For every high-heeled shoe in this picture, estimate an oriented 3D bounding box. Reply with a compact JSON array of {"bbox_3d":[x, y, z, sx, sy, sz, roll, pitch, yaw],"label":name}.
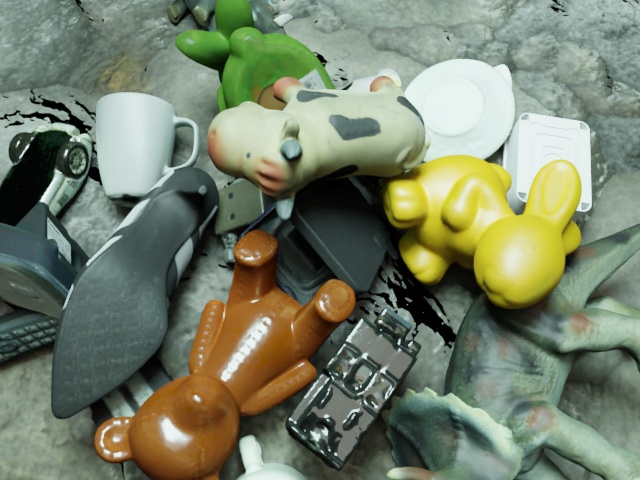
[{"bbox_3d":[-0.171,0.034,0.498,0.086,0.145,0.248,37,74,-19],"label":"high-heeled shoe"}]

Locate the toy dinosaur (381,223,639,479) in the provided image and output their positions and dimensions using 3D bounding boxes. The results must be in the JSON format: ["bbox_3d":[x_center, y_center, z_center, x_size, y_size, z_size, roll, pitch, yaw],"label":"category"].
[{"bbox_3d":[0.183,0.107,0.476,0.192,0.131,0.405,25,62,9],"label":"toy dinosaur"}]

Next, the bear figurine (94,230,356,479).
[{"bbox_3d":[-0.075,0.104,0.434,0.120,0.131,0.196,34,42,11],"label":"bear figurine"}]

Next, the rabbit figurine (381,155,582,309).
[{"bbox_3d":[0.156,-0.002,0.479,0.162,0.121,0.173,-17,30,-6],"label":"rabbit figurine"}]

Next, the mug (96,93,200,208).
[{"bbox_3d":[-0.185,-0.090,0.574,0.110,0.081,0.107,2,78,-7],"label":"mug"}]

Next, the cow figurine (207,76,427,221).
[{"bbox_3d":[0.002,-0.081,0.449,0.195,0.085,0.127,-7,40,-25],"label":"cow figurine"}]

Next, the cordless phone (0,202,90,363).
[{"bbox_3d":[-0.294,0.059,0.465,0.184,0.146,0.089,-23,56,-9],"label":"cordless phone"}]

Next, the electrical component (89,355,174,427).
[{"bbox_3d":[-0.160,0.148,0.481,0.075,0.047,0.119,-41,74,-16],"label":"electrical component"}]

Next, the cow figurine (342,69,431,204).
[{"bbox_3d":[0.065,-0.095,0.579,0.098,0.068,0.167,-18,70,-11],"label":"cow figurine"}]

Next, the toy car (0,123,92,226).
[{"bbox_3d":[-0.304,-0.036,0.556,0.074,0.056,0.202,12,65,11],"label":"toy car"}]

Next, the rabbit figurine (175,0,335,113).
[{"bbox_3d":[-0.074,-0.165,0.562,0.121,0.159,0.170,-44,30,1],"label":"rabbit figurine"}]

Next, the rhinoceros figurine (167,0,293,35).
[{"bbox_3d":[-0.110,-0.275,0.659,0.112,0.073,0.190,-36,69,-27],"label":"rhinoceros figurine"}]

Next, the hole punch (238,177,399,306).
[{"bbox_3d":[-0.001,-0.002,0.521,0.142,0.092,0.116,49,39,-9],"label":"hole punch"}]

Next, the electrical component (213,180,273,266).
[{"bbox_3d":[-0.070,-0.029,0.565,0.078,0.045,0.102,-25,63,19],"label":"electrical component"}]

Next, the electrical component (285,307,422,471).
[{"bbox_3d":[0.029,0.123,0.460,0.058,0.114,0.134,36,70,9],"label":"electrical component"}]
